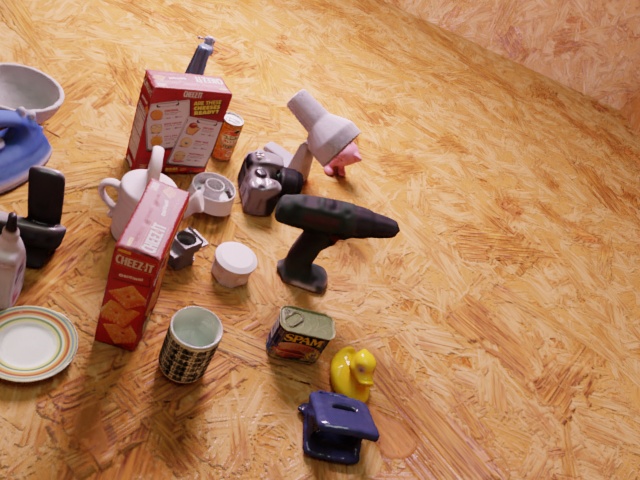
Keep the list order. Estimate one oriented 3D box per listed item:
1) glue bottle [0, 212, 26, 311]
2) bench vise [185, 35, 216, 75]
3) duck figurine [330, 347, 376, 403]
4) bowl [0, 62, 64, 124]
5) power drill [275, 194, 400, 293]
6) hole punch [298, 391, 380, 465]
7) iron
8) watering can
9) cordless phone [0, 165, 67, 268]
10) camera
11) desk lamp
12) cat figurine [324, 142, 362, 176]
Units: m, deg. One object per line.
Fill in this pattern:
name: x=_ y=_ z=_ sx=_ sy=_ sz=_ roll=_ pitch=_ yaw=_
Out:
glue bottle: x=-0.445 y=0.026 z=0.818 sx=0.037 sy=0.173 sz=0.078 roll=13 pitch=41 yaw=-20
bench vise: x=-0.282 y=-0.336 z=1.289 sx=0.122 sy=0.219 sz=0.207 roll=13 pitch=41 yaw=-20
duck figurine: x=0.065 y=0.223 z=0.995 sx=0.078 sy=0.086 sz=0.104 roll=8 pitch=43 yaw=-25
bowl: x=-0.600 y=-0.275 z=1.135 sx=0.168 sy=0.074 sz=0.167 roll=18 pitch=39 yaw=-15
power drill: x=0.010 y=0.004 z=1.105 sx=0.230 sy=0.208 sz=0.075 roll=19 pitch=39 yaw=-13
hole punch: x=0.029 y=0.283 z=0.900 sx=0.109 sy=0.091 sz=0.101 roll=16 pitch=40 yaw=-16
iron: x=-0.565 y=-0.169 z=0.985 sx=0.118 sy=0.141 sz=0.259 roll=36 pitch=38 yaw=9
watering can: x=-0.295 y=-0.080 z=1.015 sx=0.173 sy=0.194 sz=0.100 roll=-2 pitch=48 yaw=-34
cordless phone: x=-0.467 y=-0.055 z=0.885 sx=0.148 sy=0.185 sz=0.094 roll=11 pitch=41 yaw=-22
camera: x=-0.103 y=-0.131 z=1.271 sx=0.137 sy=0.100 sz=0.143 roll=9 pitch=42 yaw=-24
desk lamp: x=-0.031 y=-0.228 z=1.334 sx=0.203 sy=0.213 sz=0.118 roll=35 pitch=38 yaw=7
cat figurine: x=0.056 y=-0.228 z=1.468 sx=0.067 sy=0.117 sz=0.127 roll=4 pitch=45 yaw=-29
